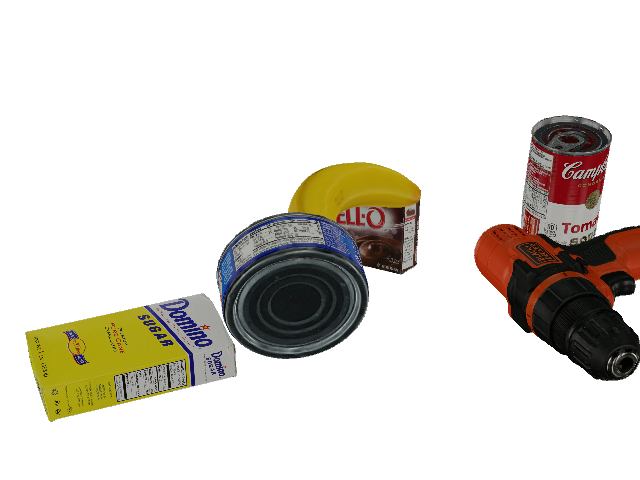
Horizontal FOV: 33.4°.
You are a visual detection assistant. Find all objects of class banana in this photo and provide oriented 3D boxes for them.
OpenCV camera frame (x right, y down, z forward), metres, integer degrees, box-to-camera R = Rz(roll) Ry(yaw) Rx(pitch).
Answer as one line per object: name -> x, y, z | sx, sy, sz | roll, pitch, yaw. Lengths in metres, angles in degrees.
banana -> 0.022, -0.030, 0.852 | 0.037, 0.069, 0.197 | -35, 1, 32

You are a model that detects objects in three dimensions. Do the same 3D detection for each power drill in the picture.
power drill -> 0.224, 0.028, 0.750 | 0.187, 0.057, 0.184 | -9, 28, -15

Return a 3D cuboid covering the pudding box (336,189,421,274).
pudding box -> 0.052, -0.020, 1.166 | 0.114, 0.090, 0.039 | 12, 21, 32

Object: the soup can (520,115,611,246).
soup can -> 0.215, -0.050, 0.943 | 0.068, 0.102, 0.068 | 0, 33, 0

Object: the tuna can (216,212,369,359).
tuna can -> -0.016, 0.028, 0.613 | 0.086, 0.086, 0.034 | 0, 39, -12

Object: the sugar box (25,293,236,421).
sugar box -> -0.175, 0.104, 0.985 | 0.176, 0.048, 0.093 | -15, 35, -17
